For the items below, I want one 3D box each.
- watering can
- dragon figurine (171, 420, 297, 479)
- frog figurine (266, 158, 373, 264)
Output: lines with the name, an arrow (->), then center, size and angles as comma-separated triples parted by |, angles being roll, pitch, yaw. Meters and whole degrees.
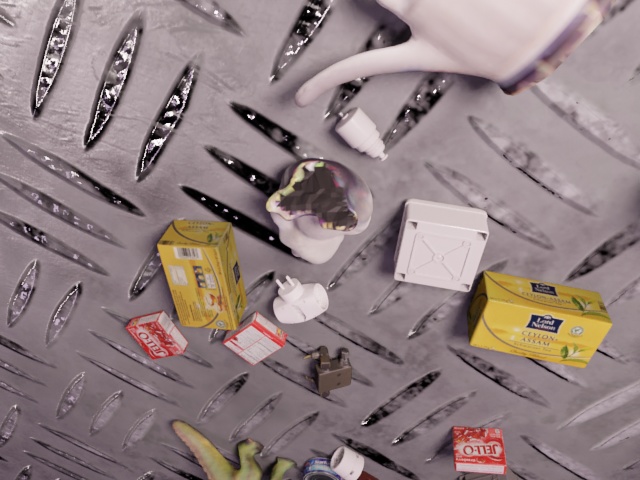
watering can -> 0.137, -0.224, 0.512 | 0.223, 0.106, 0.341 | 32, 125, -11
dragon figurine -> -0.161, 0.558, 1.050 | 0.408, 0.249, 0.120 | 29, 131, -12
frog figurine -> 0.002, -0.035, 0.697 | 0.137, 0.125, 0.157 | -4, 161, 4
